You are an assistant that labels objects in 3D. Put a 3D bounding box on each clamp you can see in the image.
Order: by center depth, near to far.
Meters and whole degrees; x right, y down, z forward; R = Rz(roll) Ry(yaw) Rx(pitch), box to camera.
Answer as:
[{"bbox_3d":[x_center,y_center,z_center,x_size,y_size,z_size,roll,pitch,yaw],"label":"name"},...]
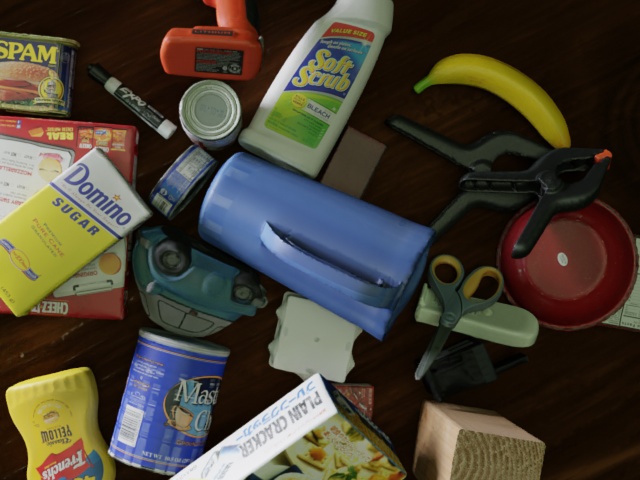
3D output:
[{"bbox_3d":[0.244,-0.062,1.192,0.171,0.039,0.120,-32,67,-18],"label":"clamp"},{"bbox_3d":[0.180,-0.065,1.233,0.210,0.036,0.164,-2,94,-5],"label":"clamp"}]

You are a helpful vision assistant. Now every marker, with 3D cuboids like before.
[{"bbox_3d":[-0.215,-0.159,1.212,0.121,0.020,0.020,39,87,-3],"label":"marker"}]

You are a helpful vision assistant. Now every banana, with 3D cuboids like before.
[{"bbox_3d":[0.210,-0.169,1.239,0.198,0.037,0.070,22,110,-2],"label":"banana"}]

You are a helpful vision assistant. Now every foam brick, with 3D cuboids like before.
[{"bbox_3d":[0.035,-0.083,1.214,0.051,0.053,0.078,27,86,-4],"label":"foam brick"}]

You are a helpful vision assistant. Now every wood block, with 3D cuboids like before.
[{"bbox_3d":[0.163,0.235,1.143,0.090,0.206,0.090,9,89,-4],"label":"wood block"}]

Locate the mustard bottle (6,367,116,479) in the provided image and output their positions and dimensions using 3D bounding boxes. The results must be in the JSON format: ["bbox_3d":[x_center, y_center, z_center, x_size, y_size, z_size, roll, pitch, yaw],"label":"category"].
[{"bbox_3d":[-0.279,0.244,1.183,0.096,0.058,0.191,-14,91,-1],"label":"mustard bottle"}]

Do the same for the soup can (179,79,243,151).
[{"bbox_3d":[-0.119,-0.137,1.178,0.068,0.102,0.068,0,89,-4],"label":"soup can"}]

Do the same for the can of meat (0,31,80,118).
[{"bbox_3d":[-0.323,-0.183,1.186,0.102,0.057,0.084,6,92,-4],"label":"can of meat"}]

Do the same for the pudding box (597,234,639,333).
[{"bbox_3d":[0.360,0.049,1.245,0.090,0.039,0.113,11,91,-4],"label":"pudding box"}]

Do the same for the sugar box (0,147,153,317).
[{"bbox_3d":[-0.273,-0.009,1.121,0.176,0.048,0.093,-39,93,-1],"label":"sugar box"}]

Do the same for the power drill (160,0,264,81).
[{"bbox_3d":[-0.127,-0.259,1.157,0.184,0.057,0.187,3,53,-3],"label":"power drill"}]

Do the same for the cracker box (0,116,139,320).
[{"bbox_3d":[-0.289,-0.024,1.180,0.164,0.072,0.214,4,90,-4],"label":"cracker box"}]

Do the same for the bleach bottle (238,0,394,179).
[{"bbox_3d":[0.007,-0.200,1.209,0.102,0.068,0.251,26,85,-4],"label":"bleach bottle"}]

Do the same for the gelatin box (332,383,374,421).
[{"bbox_3d":[0.023,0.209,1.221,0.073,0.030,0.089,2,89,-4],"label":"gelatin box"}]

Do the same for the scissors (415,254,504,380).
[{"bbox_3d":[0.130,0.076,1.180,0.096,0.016,0.201,34,47,24],"label":"scissors"}]

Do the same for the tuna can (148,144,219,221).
[{"bbox_3d":[-0.152,-0.064,1.183,0.034,0.086,0.086,40,87,-2],"label":"tuna can"}]

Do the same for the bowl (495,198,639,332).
[{"bbox_3d":[0.278,0.023,1.207,0.162,0.055,0.162,-1,86,15],"label":"bowl"}]

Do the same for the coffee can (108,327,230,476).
[{"bbox_3d":[-0.165,0.176,1.171,0.102,0.103,0.140,14,88,-4],"label":"coffee can"}]

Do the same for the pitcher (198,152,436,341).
[{"bbox_3d":[-0.008,0.001,1.150,0.243,0.149,0.145,26,61,8],"label":"pitcher"}]
